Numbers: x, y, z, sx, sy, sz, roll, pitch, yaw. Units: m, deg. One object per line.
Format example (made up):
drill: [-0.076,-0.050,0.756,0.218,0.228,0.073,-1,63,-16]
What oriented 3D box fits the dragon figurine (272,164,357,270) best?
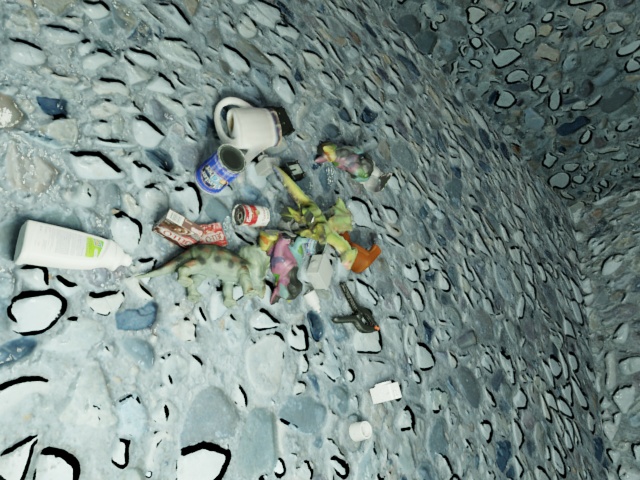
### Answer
dragon figurine: [0.005,-0.087,1.727,0.244,0.120,0.414,-10,72,-48]

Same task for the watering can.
watering can: [-0.230,-0.342,1.728,0.225,0.102,0.353,-7,64,-27]

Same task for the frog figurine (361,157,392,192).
frog figurine: [0.206,-0.275,2.161,0.161,0.120,0.139,31,44,24]
